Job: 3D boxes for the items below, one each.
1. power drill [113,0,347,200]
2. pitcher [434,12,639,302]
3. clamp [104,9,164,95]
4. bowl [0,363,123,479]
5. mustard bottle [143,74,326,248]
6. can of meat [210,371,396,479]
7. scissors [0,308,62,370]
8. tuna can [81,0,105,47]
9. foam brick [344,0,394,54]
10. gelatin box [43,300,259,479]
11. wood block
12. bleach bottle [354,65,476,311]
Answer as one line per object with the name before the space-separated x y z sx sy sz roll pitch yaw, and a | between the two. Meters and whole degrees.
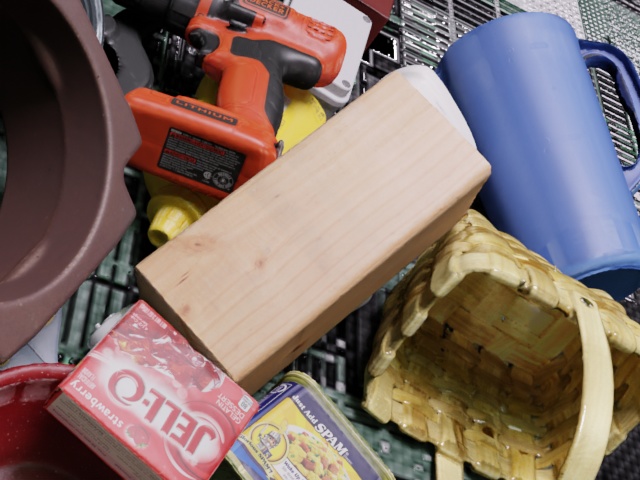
power drill | -0.080 -0.117 0.720 0.184 0.057 0.187 19 44 -5
pitcher | 0.201 -0.064 0.904 0.144 0.149 0.243 13 53 -43
clamp | -0.174 -0.152 0.768 0.164 0.036 0.210 18 48 -16
bowl | -0.136 0.146 0.537 0.161 0.055 0.162 19 52 -26
mustard bottle | -0.070 -0.057 0.752 0.096 0.058 0.191 36 43 -5
can of meat | -0.018 0.142 0.633 0.102 0.058 0.083 49 45 8
scissors | -0.144 0.079 0.617 0.201 0.016 0.096 37 47 -5
tuna can | -0.165 -0.135 0.660 0.034 0.086 0.086 4 44 12
foam brick | 0.021 -0.213 0.950 0.078 0.053 0.051 30 44 -15
gelatin box | -0.085 0.086 0.552 0.089 0.030 0.073 43 45 -5
wood block | -0.004 0.001 0.662 0.206 0.091 0.090 -39 78 -19
bleach bottle | 0.031 -0.029 0.789 0.102 0.068 0.250 56 45 -16
